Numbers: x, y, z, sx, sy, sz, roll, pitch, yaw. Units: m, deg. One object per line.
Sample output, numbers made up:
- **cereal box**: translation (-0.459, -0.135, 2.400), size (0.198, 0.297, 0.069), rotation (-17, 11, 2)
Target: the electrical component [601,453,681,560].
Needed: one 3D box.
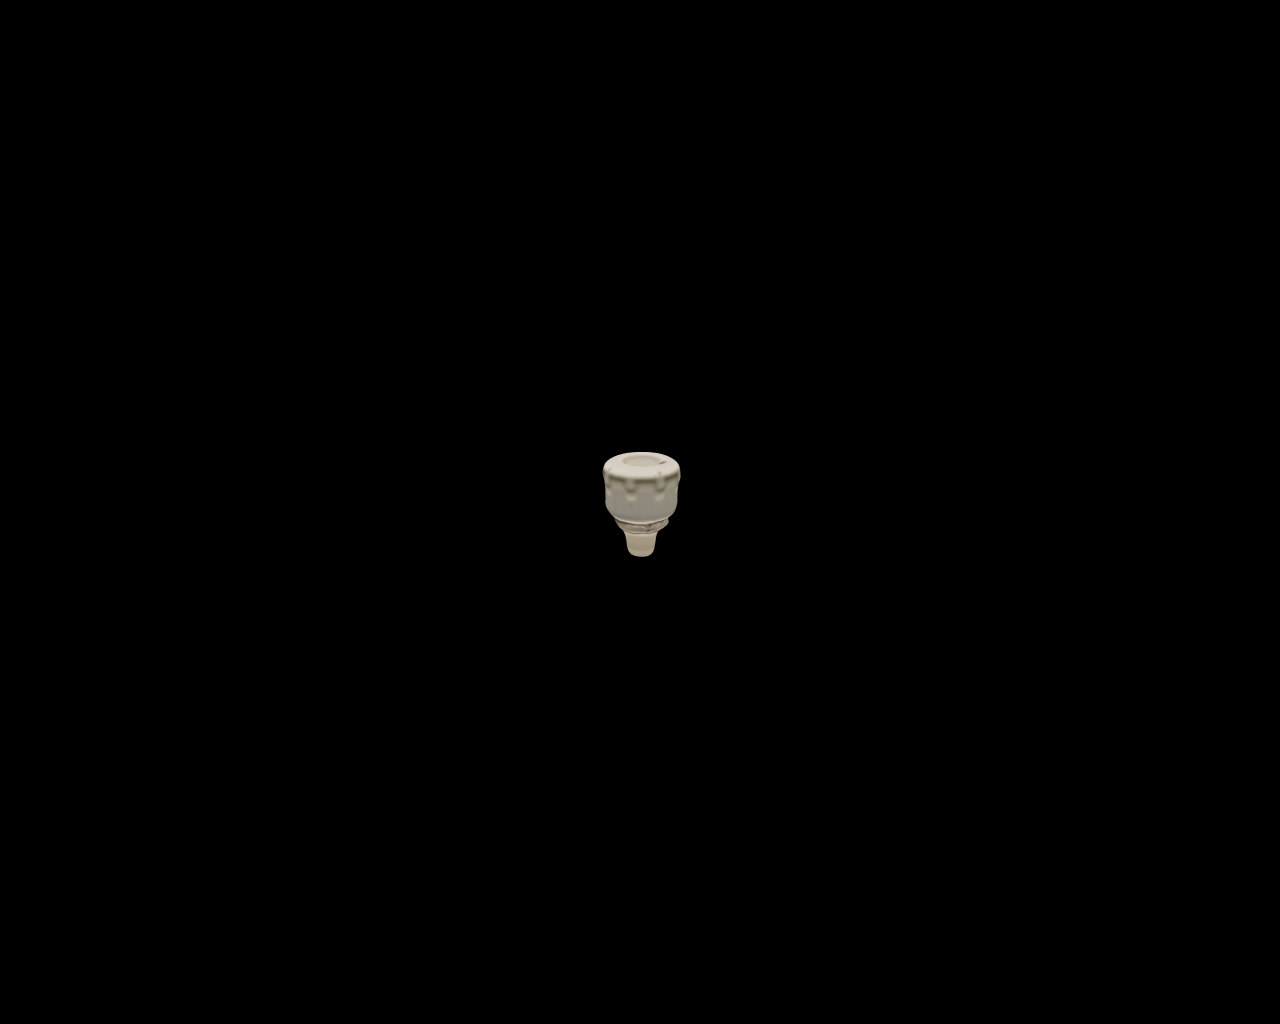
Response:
- **electrical component**: translation (0.001, -0.003, 0.650), size (0.048, 0.062, 0.048), rotation (0, 19, 0)
